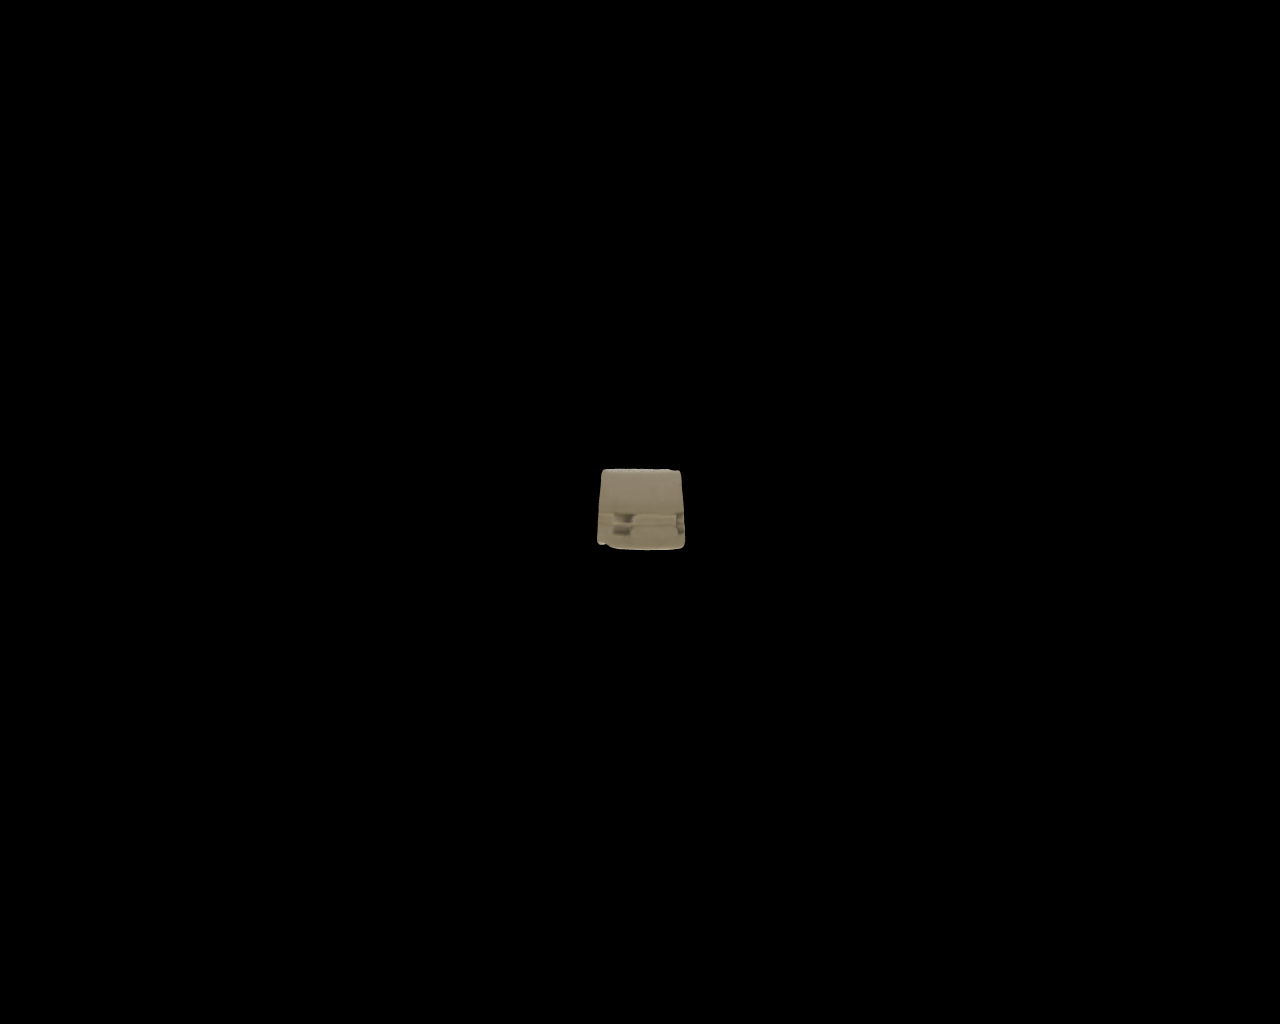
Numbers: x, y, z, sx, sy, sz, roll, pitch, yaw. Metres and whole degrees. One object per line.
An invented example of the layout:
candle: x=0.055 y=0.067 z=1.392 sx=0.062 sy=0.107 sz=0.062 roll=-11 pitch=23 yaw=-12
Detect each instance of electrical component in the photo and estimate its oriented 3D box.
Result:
electrical component: x=0.001 y=-0.003 z=0.650 sx=0.055 sy=0.047 sz=0.055 roll=0 pitch=4 yaw=0
